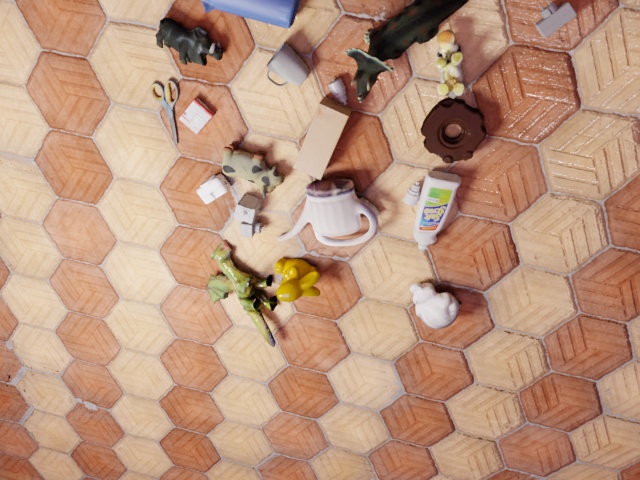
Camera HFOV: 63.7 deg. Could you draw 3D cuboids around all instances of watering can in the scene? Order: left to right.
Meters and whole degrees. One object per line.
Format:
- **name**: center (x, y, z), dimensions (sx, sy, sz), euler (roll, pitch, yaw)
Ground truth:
- **watering can**: center (0.005, -0.079, 1.578), dimensions (0.347, 0.106, 0.220), euler (-1, 116, 22)

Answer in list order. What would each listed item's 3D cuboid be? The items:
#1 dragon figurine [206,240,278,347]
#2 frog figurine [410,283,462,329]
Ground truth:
- **dragon figurine**: center (-0.285, 0.193, 1.792), dimensions (0.243, 0.124, 0.403), euler (7, 117, 28)
- **frog figurine**: center (0.359, 0.202, 1.636), dimensions (0.136, 0.125, 0.157), euler (-23, 124, 42)
